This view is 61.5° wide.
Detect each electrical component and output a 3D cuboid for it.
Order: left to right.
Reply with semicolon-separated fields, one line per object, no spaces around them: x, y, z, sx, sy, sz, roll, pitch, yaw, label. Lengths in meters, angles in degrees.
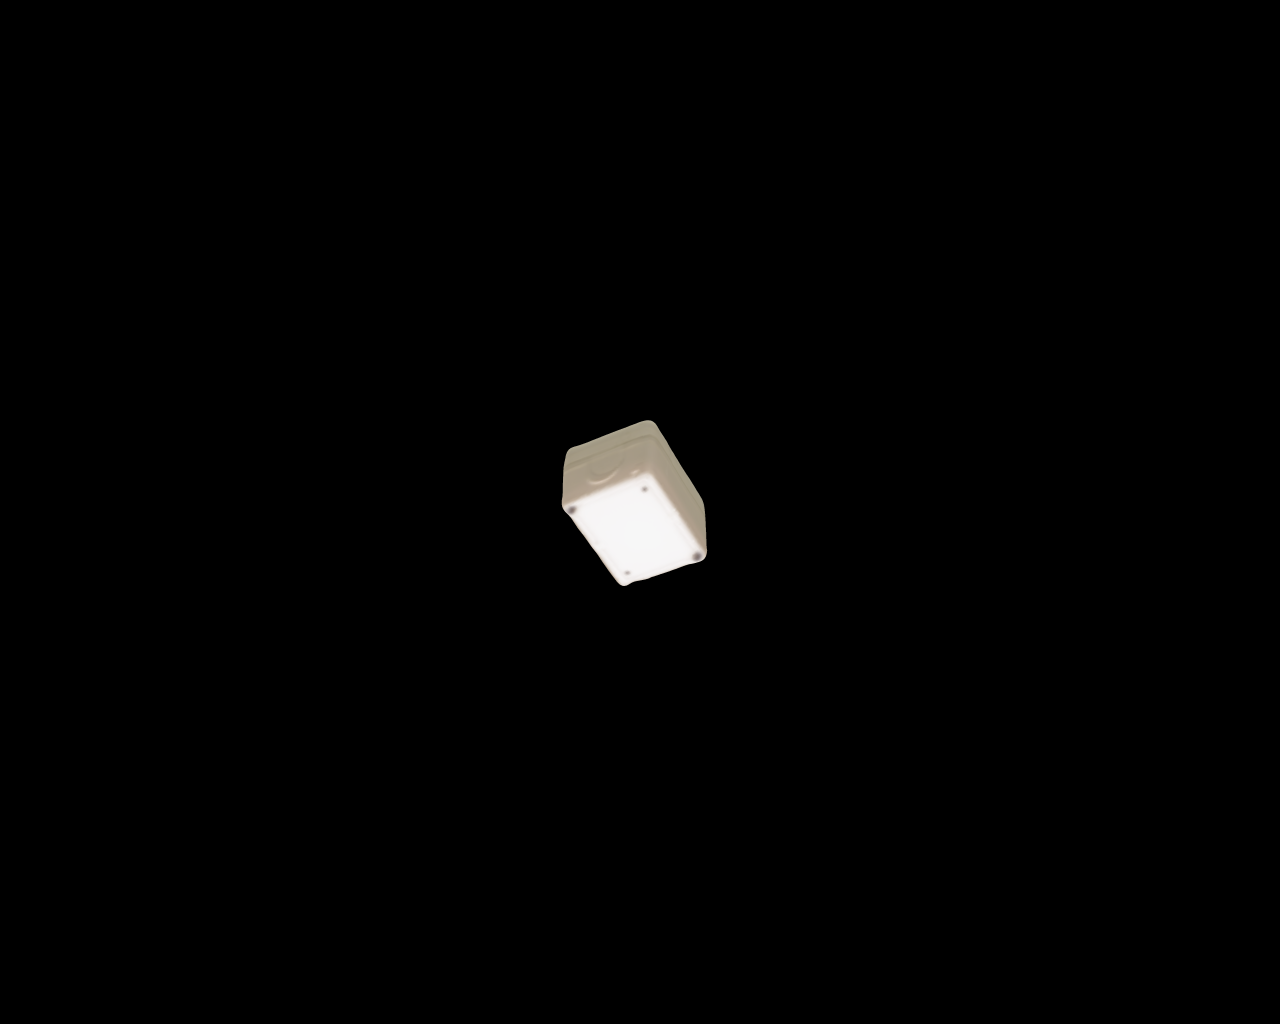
0.001;-0.003;0.650;0.061;0.061;0.096;-20;-50;17;electrical component
